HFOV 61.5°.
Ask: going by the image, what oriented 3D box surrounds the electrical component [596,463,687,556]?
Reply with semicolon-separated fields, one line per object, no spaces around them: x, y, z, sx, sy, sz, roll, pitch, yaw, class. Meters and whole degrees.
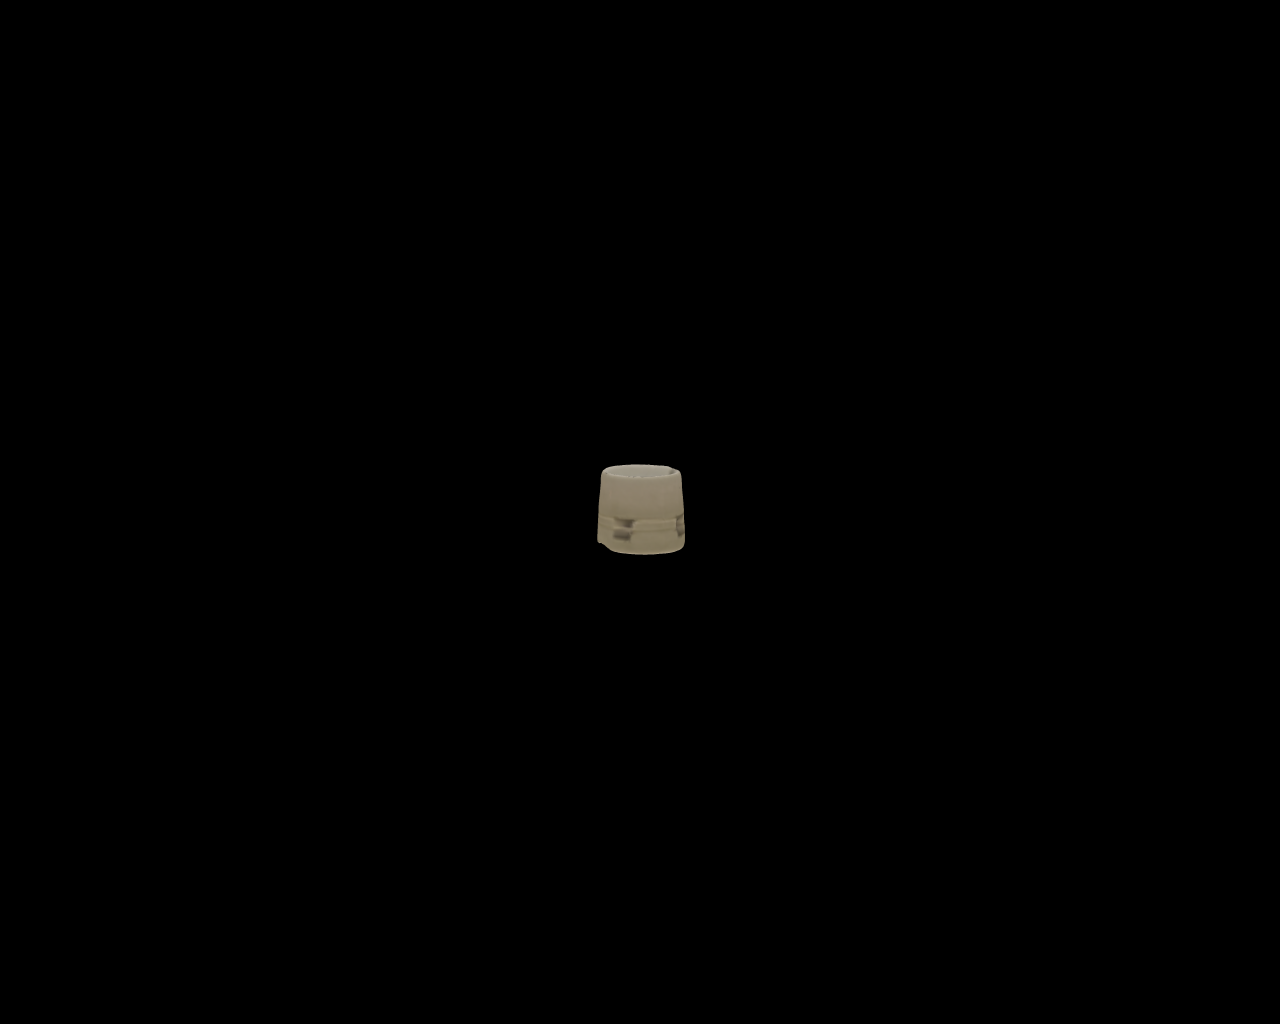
0.001;-0.003;0.650;0.055;0.047;0.055;0;11;0;electrical component
